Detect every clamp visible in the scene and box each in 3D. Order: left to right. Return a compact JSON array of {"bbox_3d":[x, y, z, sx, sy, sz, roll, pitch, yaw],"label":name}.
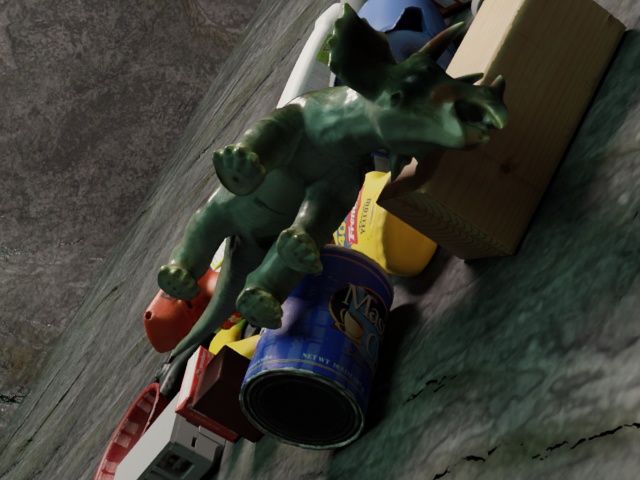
[{"bbox_3d":[-0.198,0.181,1.451,0.210,0.036,0.165,-60,15,-18],"label":"clamp"}]

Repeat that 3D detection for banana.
[{"bbox_3d":[-0.097,0.125,1.245,0.069,0.037,0.198,-59,15,-4],"label":"banana"}]

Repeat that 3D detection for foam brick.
[{"bbox_3d":[-0.080,0.153,1.058,0.051,0.078,0.053,-47,18,29],"label":"foam brick"}]

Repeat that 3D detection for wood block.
[{"bbox_3d":[0.141,-0.097,0.833,0.206,0.090,0.090,-61,15,-13],"label":"wood block"}]

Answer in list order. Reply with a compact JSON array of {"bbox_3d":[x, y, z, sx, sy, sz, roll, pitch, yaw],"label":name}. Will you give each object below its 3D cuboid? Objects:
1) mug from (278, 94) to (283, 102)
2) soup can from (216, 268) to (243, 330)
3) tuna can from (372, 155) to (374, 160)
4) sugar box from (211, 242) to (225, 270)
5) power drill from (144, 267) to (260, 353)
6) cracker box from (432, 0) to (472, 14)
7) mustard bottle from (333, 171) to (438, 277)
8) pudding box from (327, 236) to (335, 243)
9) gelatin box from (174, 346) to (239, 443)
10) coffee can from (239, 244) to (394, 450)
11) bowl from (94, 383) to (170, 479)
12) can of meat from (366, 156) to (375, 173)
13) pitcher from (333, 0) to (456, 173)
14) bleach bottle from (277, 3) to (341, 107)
[{"bbox_3d":[-0.026,-0.139,1.468,0.117,0.093,0.081,91,-161,-68],"label":"mug"},{"bbox_3d":[-0.087,0.052,1.257,0.102,0.068,0.068,-34,22,18],"label":"soup can"},{"bbox_3d":[0.031,-0.087,1.265,0.086,0.033,0.086,-52,16,21],"label":"tuna can"},{"bbox_3d":[-0.119,0.027,1.449,0.176,0.048,0.093,-50,14,1],"label":"sugar box"},{"bbox_3d":[-0.072,0.078,1.034,0.188,0.057,0.184,3,36,23],"label":"power drill"},{"bbox_3d":[0.191,-0.379,1.269,0.213,0.072,0.164,-59,15,-6],"label":"cracker box"},{"bbox_3d":[0.054,-0.017,1.002,0.192,0.058,0.096,-179,100,-74],"label":"mustard bottle"},{"bbox_3d":[-0.008,0.001,1.204,0.090,0.039,0.113,-53,16,17],"label":"pudding box"},{"bbox_3d":[-0.110,0.164,1.139,0.030,0.073,0.089,-50,17,27],"label":"gelatin box"},{"bbox_3d":[0.000,0.087,0.888,0.103,0.102,0.140,-44,21,43],"label":"coffee can"},{"bbox_3d":[-0.221,0.261,1.330,0.162,0.055,0.162,-52,16,21],"label":"bowl"},{"bbox_3d":[0.006,-0.089,1.175,0.102,0.084,0.057,-20,23,7],"label":"can of meat"},{"bbox_3d":[0.082,-0.179,1.138,0.149,0.145,0.242,-35,18,18],"label":"pitcher"},{"bbox_3d":[0.014,-0.205,1.382,0.068,0.102,0.250,-11,53,66],"label":"bleach bottle"}]
